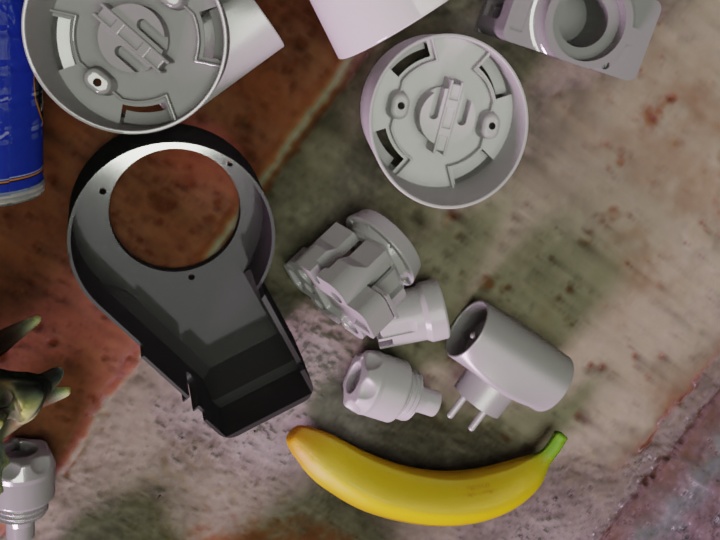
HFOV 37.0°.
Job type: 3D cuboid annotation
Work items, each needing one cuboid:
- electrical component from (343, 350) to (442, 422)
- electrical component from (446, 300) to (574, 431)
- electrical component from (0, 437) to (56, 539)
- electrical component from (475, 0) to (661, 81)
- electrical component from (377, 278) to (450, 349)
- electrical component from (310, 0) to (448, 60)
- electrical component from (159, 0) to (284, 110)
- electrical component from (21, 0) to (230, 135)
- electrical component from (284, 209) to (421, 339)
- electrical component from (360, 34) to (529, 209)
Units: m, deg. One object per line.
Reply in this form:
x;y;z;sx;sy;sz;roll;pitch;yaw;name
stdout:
0.023;0.080;0.708;0.062;0.043;0.043;20;102;-20;electrical component
0.090;0.072;0.720;0.077;0.043;0.079;33;99;-20;electrical component
-0.213;0.140;0.674;0.043;0.043;0.062;1;108;-13;electrical component
0.141;-0.198;0.634;0.089;0.061;0.150;14;104;-17;electrical component
0.032;0.030;0.696;0.046;0.040;0.040;-13;110;-2;electrical component
0.018;-0.171;0.593;0.108;0.108;0.060;-34;106;0;electrical component
-0.097;-0.137;0.609;0.077;0.044;0.079;-36;111;1;electrical component
-0.116;-0.120;0.555;0.099;0.064;0.099;0;102;1;electrical component
0.000;0.000;0.664;0.057;0.078;0.058;-44;138;-16;electrical component
0.049;-0.092;0.646;0.099;0.064;0.099;-4;109;-11;electrical component
